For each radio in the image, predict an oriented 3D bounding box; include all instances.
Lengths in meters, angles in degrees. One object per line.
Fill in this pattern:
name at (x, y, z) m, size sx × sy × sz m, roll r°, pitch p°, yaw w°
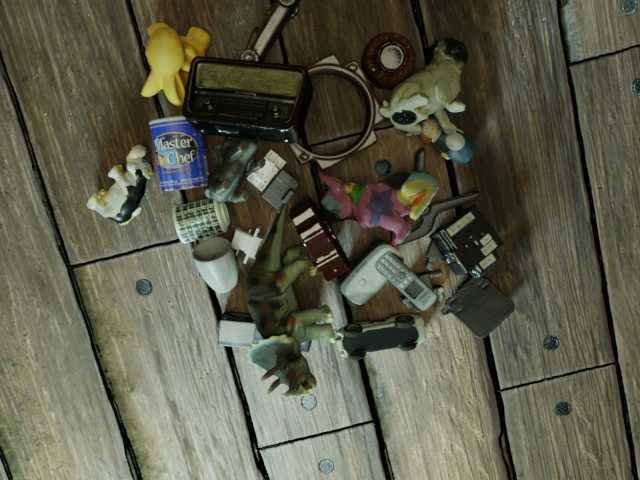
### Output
radio at (-0.137, -0.260, 1.008) m, size 0.230 × 0.073 × 0.131 m, roll 8°, pitch 78°, yaw 11°

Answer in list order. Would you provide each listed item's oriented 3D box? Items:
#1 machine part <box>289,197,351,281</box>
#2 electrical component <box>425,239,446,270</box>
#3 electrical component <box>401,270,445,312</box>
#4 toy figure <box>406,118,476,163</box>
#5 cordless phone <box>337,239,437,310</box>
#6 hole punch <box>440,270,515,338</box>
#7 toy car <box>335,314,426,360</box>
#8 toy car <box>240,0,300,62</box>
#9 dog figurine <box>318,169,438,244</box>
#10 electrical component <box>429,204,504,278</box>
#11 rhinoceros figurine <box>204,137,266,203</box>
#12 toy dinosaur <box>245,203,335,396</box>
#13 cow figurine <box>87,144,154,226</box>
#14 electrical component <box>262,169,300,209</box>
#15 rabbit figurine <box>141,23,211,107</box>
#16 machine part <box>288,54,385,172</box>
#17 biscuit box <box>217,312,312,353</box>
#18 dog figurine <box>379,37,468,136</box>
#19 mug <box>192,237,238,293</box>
machine part at (-0.002, -0.003, 1.093) m, size 0.056 × 0.179 × 0.179 m, roll -30°, pitch 99°, yaw 7°
electrical component at (0.268, 0.026, 1.176) m, size 0.063 × 0.021 × 0.094 m, roll 21°, pitch 90°, yaw -5°
electrical component at (0.227, 0.113, 1.179) m, size 0.102 × 0.045 × 0.078 m, roll -11°, pitch 101°, yaw 0°
toy figure at (0.251, -0.217, 1.122) m, size 0.154 × 0.057 × 0.064 m, roll 29°, pitch 59°, yaw -4°
cordless phone at (0.143, 0.102, 1.142) m, size 0.184 × 0.089 × 0.146 m, roll 43°, pitch 95°, yaw 0°
hole punch at (0.351, 0.145, 1.177) m, size 0.142 × 0.092 × 0.116 m, roll -45°, pitch 68°, yaw 8°
toy car at (0.134, 0.212, 1.189) m, size 0.202 × 0.056 × 0.073 m, roll -10°, pitch 105°, yaw 1°
toy car at (-0.103, -0.410, 1.063) m, size 0.053 × 0.089 × 0.202 m, roll 33°, pitch 98°, yaw -7°
dog figurine at (0.106, -0.094, 1.096) m, size 0.219 × 0.108 × 0.191 m, roll 33°, pitch 102°, yaw 7°
electrical component at (0.316, 0.011, 1.139) m, size 0.115 × 0.058 × 0.134 m, roll -34°, pitch 89°, yaw -13°
rhinoceros figurine at (-0.170, -0.163, 1.083) m, size 0.073 × 0.112 × 0.190 m, roll 28°, pitch 76°, yaw -41°
toy dinosaur at (-0.087, 0.125, 1.105) m, size 0.192 × 0.131 × 0.405 m, roll -17°, pitch 70°, yaw -9°
cow figurine at (-0.394, -0.113, 1.114) m, size 0.098 × 0.068 × 0.167 m, roll 39°, pitch 100°, yaw -13°
electrical component at (-0.081, -0.103, 1.099) m, size 0.048 × 0.119 × 0.075 m, roll 38°, pitch 99°, yaw -8°
rabbit figurine at (-0.292, -0.346, 1.027) m, size 0.122 × 0.173 × 0.162 m, roll 17°, pitch 94°, yaw -8°
machine part at (0.015, -0.256, 1.093) m, size 0.201 × 0.087 × 0.201 m, roll -28°, pitch 100°, yaw 3°
biscuit box at (-0.118, 0.201, 1.176) m, size 0.203 × 0.063 × 0.059 m, roll 6°, pitch 98°, yaw -3°
dog figurine at (0.208, -0.319, 1.070) m, size 0.172 × 0.121 × 0.190 m, roll 7°, pitch 67°, yaw -8°
mug at (-0.225, 0.057, 1.138) m, size 0.110 × 0.081 × 0.107 m, roll 12°, pitch 132°, yaw 31°
